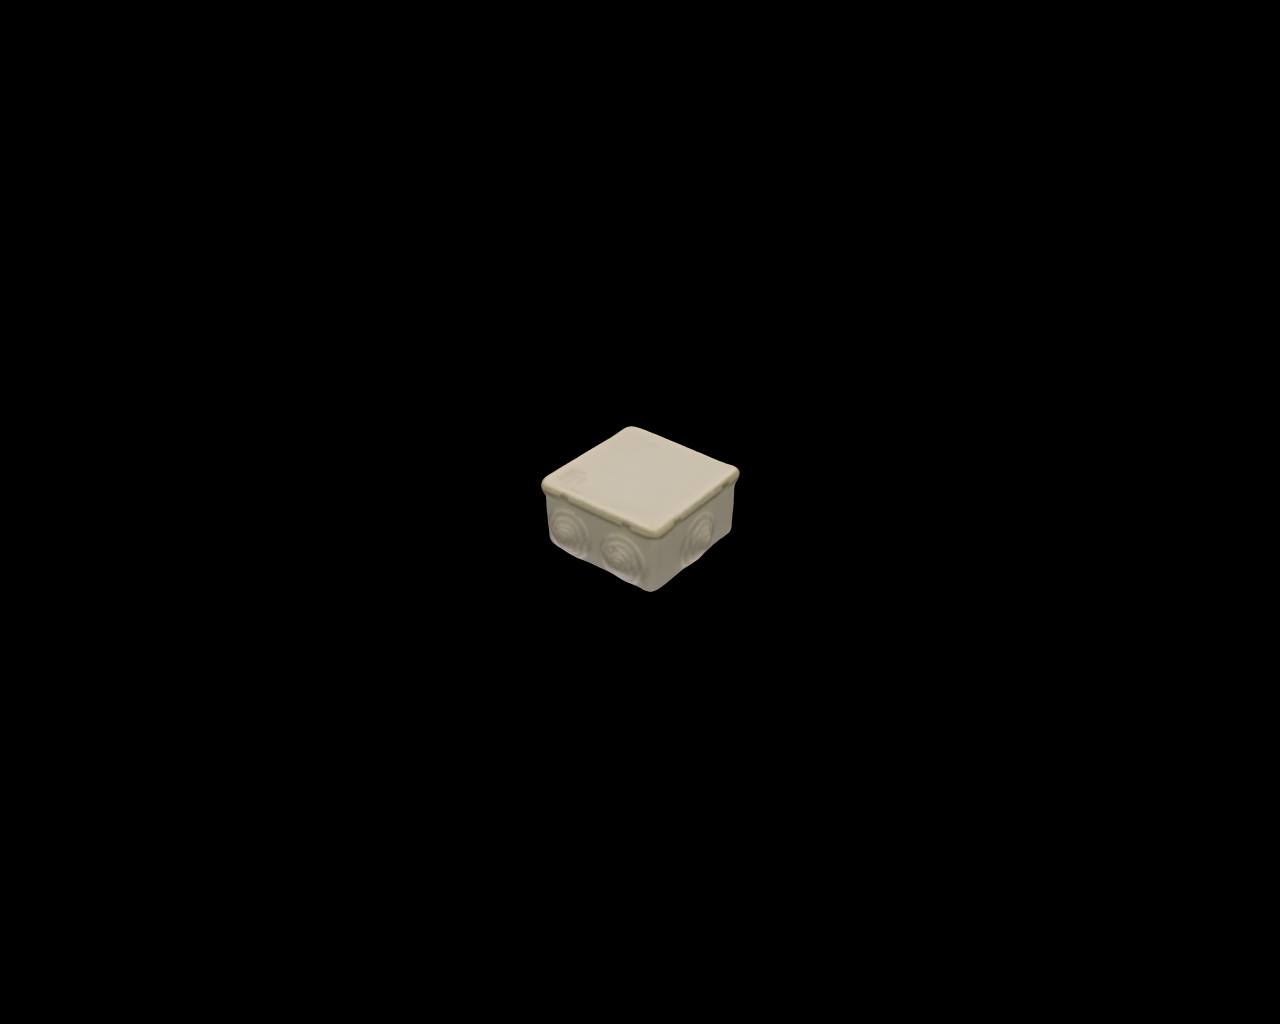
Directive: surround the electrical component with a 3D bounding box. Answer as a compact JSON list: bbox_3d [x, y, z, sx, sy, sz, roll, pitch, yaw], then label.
[{"bbox_3d":[0.001,-0.003,0.650,0.100,0.048,0.100,24,41,31],"label":"electrical component"}]
